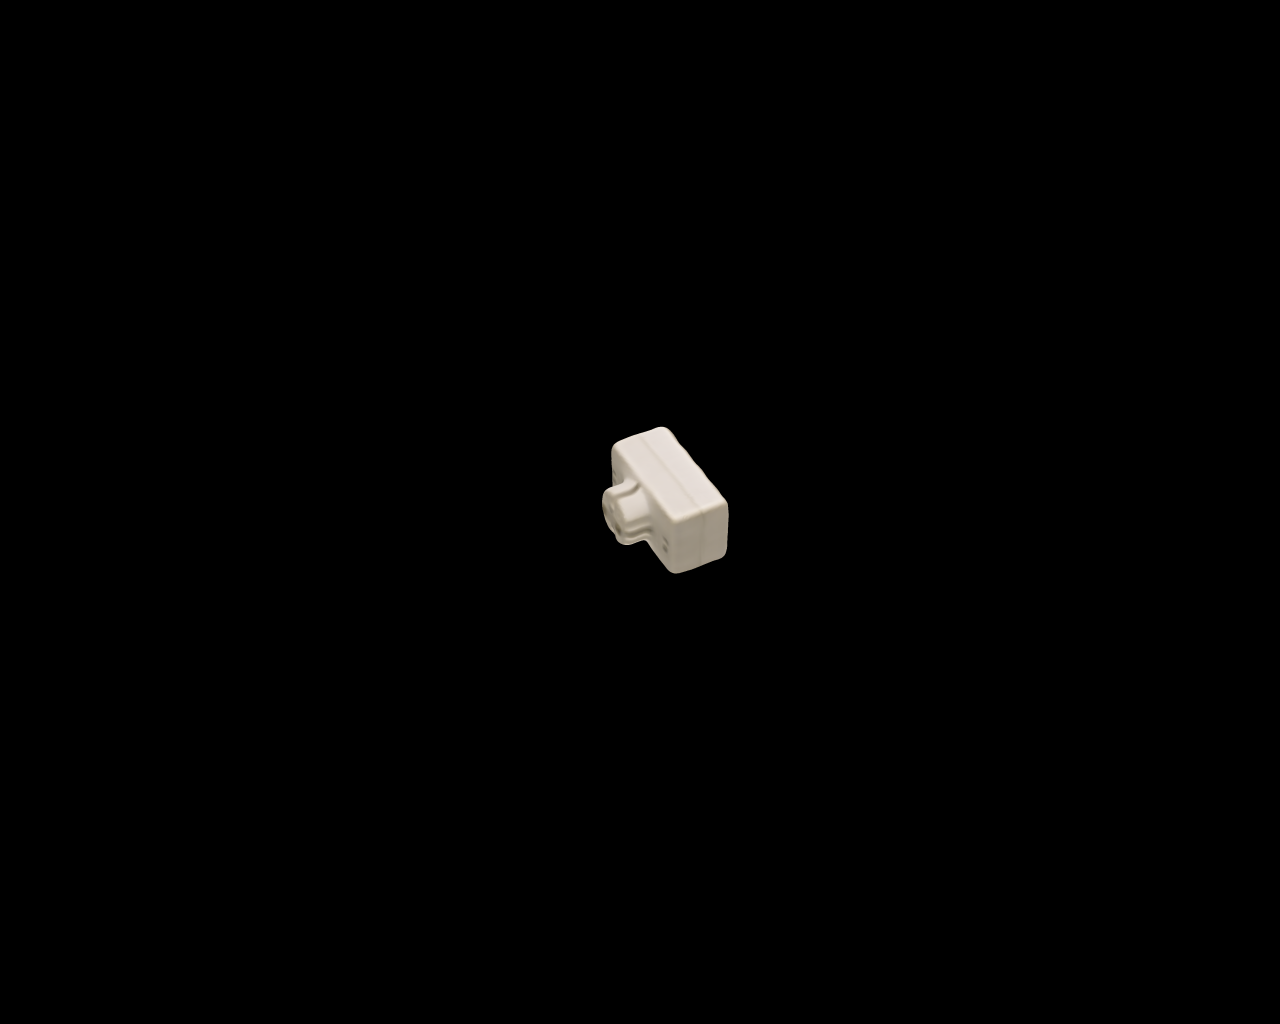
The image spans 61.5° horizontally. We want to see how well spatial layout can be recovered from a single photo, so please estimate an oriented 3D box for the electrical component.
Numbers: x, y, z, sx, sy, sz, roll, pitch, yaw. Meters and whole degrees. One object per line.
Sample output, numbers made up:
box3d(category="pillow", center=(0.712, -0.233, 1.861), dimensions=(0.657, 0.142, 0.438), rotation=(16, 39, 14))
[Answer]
box3d(category="electrical component", center=(0.001, -0.003, 0.650), dimensions=(0.076, 0.047, 0.083), rotation=(-19, 46, -19))
